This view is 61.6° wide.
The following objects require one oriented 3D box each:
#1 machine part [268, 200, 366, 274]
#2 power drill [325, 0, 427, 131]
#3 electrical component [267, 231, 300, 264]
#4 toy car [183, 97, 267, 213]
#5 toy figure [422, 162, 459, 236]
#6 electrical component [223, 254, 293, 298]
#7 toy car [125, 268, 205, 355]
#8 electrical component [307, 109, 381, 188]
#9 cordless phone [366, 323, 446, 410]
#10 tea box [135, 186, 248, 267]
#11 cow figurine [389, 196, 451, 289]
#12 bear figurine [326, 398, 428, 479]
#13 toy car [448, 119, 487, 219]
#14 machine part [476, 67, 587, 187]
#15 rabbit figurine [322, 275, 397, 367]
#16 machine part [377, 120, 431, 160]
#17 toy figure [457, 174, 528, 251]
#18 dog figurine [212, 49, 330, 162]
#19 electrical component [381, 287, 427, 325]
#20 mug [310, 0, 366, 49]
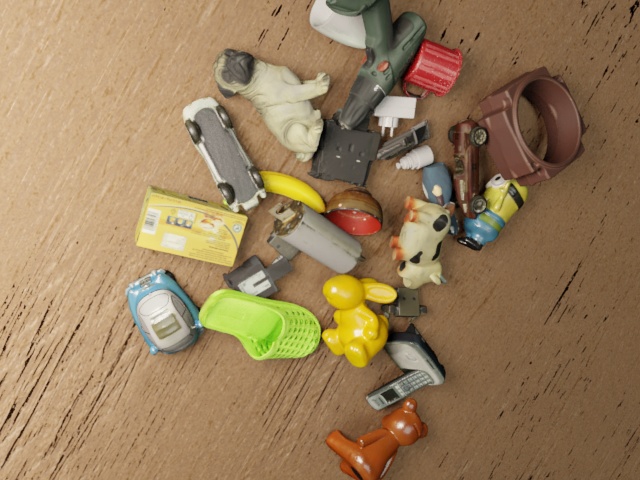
[{"bbox_3d":[-0.002,-0.003,0.993,0.243,0.079,0.079,32,92,-39],"label":"machine part"},{"bbox_3d":[0.084,-0.319,0.886,0.232,0.086,0.207,-50,141,-10],"label":"power drill"},{"bbox_3d":[-0.068,0.005,1.020,0.063,0.021,0.094,42,88,-25],"label":"electrical component"},{"bbox_3d":[-0.161,-0.143,0.910,0.073,0.056,0.201,-29,98,-11],"label":"toy car"},{"bbox_3d":[0.248,-0.080,1.096,0.064,0.058,0.154,-29,111,-36],"label":"toy figure"},{"bbox_3d":[-0.113,0.067,1.004,0.119,0.048,0.074,-35,114,-7],"label":"electrical component"},{"bbox_3d":[-0.266,0.135,0.937,0.109,0.103,0.161,-28,114,-13],"label":"toy car"},{"bbox_3d":[0.046,-0.171,0.997,0.115,0.058,0.134,6,102,-24],"label":"electrical component"},{"bbox_3d":[0.162,0.281,1.159,0.184,0.089,0.146,-34,115,9],"label":"cordless phone"},{"bbox_3d":[-0.222,-0.023,0.928,0.169,0.068,0.098,16,99,-25],"label":"tea box"},{"bbox_3d":[0.209,0.016,1.083,0.127,0.085,0.194,11,123,-5],"label":"cow figurine"},{"bbox_3d":[0.132,0.430,1.177,0.196,0.132,0.120,-40,117,-26],"label":"bear figurine"},{"bbox_3d":[0.293,-0.140,1.082,0.053,0.089,0.201,-11,109,-20],"label":"toy car"},{"bbox_3d":[0.426,-0.225,1.072,0.201,0.087,0.201,-33,97,-25],"label":"machine part"},{"bbox_3d":[0.074,0.138,1.057,0.162,0.122,0.173,-33,111,-15],"label":"rabbit figurine"},{"bbox_3d":[0.163,-0.187,1.013,0.139,0.084,0.039,-33,91,-47],"label":"machine part"},{"bbox_3d":[0.366,-0.058,1.137,0.089,0.082,0.180,32,88,-32],"label":"toy figure"},{"bbox_3d":[-0.090,-0.227,0.919,0.191,0.121,0.172,5,100,-7],"label":"dog figurine"},{"bbox_3d":[0.176,0.139,1.140,0.102,0.045,0.078,-2,77,-23],"label":"electrical component"},{"bbox_3d":[0.051,-0.389,0.932,0.107,0.081,0.109,24,88,-38],"label":"mug"}]
